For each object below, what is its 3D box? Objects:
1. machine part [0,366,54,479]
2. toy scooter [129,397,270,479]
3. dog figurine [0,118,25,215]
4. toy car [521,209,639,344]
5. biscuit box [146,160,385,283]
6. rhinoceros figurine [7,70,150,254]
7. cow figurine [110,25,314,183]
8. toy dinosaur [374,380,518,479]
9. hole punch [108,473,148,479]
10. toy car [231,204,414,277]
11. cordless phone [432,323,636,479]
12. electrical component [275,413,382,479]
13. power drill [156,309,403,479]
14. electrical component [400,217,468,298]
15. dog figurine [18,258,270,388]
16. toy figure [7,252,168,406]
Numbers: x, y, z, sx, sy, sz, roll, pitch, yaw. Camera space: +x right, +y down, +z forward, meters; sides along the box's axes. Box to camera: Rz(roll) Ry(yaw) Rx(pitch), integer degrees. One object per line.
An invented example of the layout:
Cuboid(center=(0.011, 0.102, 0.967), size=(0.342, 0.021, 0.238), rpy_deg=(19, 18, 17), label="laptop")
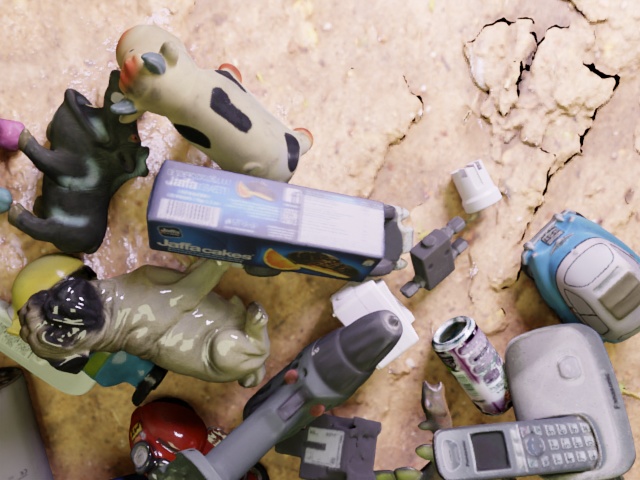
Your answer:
Cuboid(center=(-0.342, 0.230, 0.582), size=(0.079, 0.079, 0.243), rpy_deg=(-9, 100, -1), label="machine part")
Cuboid(center=(-0.131, 0.249, 0.566), size=(0.184, 0.135, 0.075), rpy_deg=(38, 99, -8), label="toy scooter")
Cuboid(center=(-0.356, -0.076, 0.450), size=(0.191, 0.219, 0.108), rpy_deg=(23, 96, -8), label="dog figurine")
Cuboid(center=(0.296, 0.046, 0.561), size=(0.109, 0.103, 0.161), rpy_deg=(-44, 102, 5), label="toy car")
Cuboid(center=(-0.046, -0.013, 0.477), size=(0.203, 0.062, 0.059), rpy_deg=(10, 63, -11), label="biscuit box")
Cuboid(center=(-0.228, -0.076, 0.528), size=(0.112, 0.073, 0.190), rpy_deg=(22, 100, -5), label="rhinoceros figurine")
Cuboid(center=(-0.103, -0.115, 0.493), size=(0.195, 0.127, 0.085), rpy_deg=(41, 114, -11), label="cow figurine")
Cuboid(center=(0.136, 0.370, 0.623), size=(0.199, 0.105, 0.470), rpy_deg=(-8, 107, 7), label="toy dinosaur")
Cuboid(center=(-0.238, 0.301, 0.580), size=(0.116, 0.142, 0.092), rpy_deg=(-7, 75, 14), label="hole punch")
Cuboid(center=(-0.001, -0.002, 0.563), size=(0.202, 0.056, 0.073), rpy_deg=(0, 99, -4), label="toy car")
Cuboid(center=(0.195, 0.164, 0.532), size=(0.184, 0.088, 0.146), rpy_deg=(-5, 66, -2), label="cordless phone")
Cuboid(center=(0.006, 0.231, 0.595), size=(0.047, 0.119, 0.075), rpy_deg=(28, 59, -39), label="electrical component")
Cuboid(center=(-0.040, 0.162, 0.497), size=(0.086, 0.207, 0.232), rpy_deg=(46, 134, 3), label="power drill")
Cuboid(center=(0.119, 0.020, 0.568), size=(0.094, 0.021, 0.063), rpy_deg=(-39, 138, -12), label="electrical component")
Cuboid(center=(-0.157, 0.096, 0.506), size=(0.190, 0.121, 0.172), rpy_deg=(-26, 85, -26), label="dog figurine")
Cuboid(center=(-0.233, 0.088, 0.559), size=(0.180, 0.082, 0.089), rpy_deg=(38, 86, -4), label="toy figure")
